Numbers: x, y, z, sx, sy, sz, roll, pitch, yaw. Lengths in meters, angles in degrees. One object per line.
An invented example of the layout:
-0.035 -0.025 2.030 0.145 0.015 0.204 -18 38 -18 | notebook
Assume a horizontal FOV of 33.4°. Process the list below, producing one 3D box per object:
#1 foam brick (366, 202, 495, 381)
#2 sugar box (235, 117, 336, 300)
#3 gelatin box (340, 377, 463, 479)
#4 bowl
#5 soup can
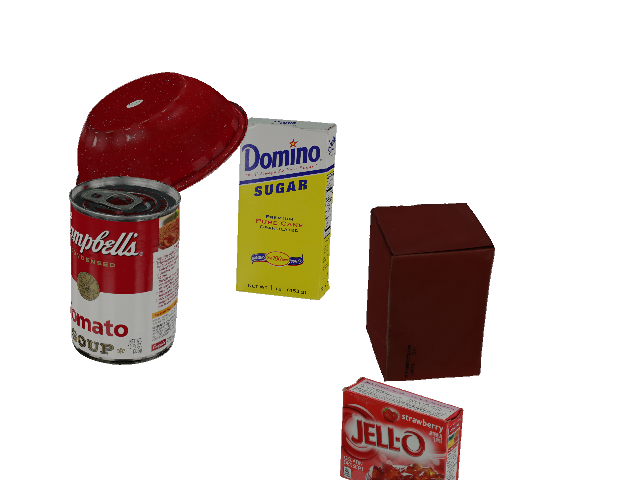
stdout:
0.054 0.026 0.545 0.053 0.078 0.051 -3 31 -8 | foam brick
-0.036 -0.033 1.082 0.093 0.176 0.048 5 16 12 | sugar box
0.057 0.148 0.777 0.089 0.073 0.030 13 21 32 | gelatin box
-0.146 -0.096 0.908 0.162 0.055 0.162 -16 34 11 | bowl
-0.124 0.018 0.675 0.068 0.102 0.068 5 23 -2 | soup can
